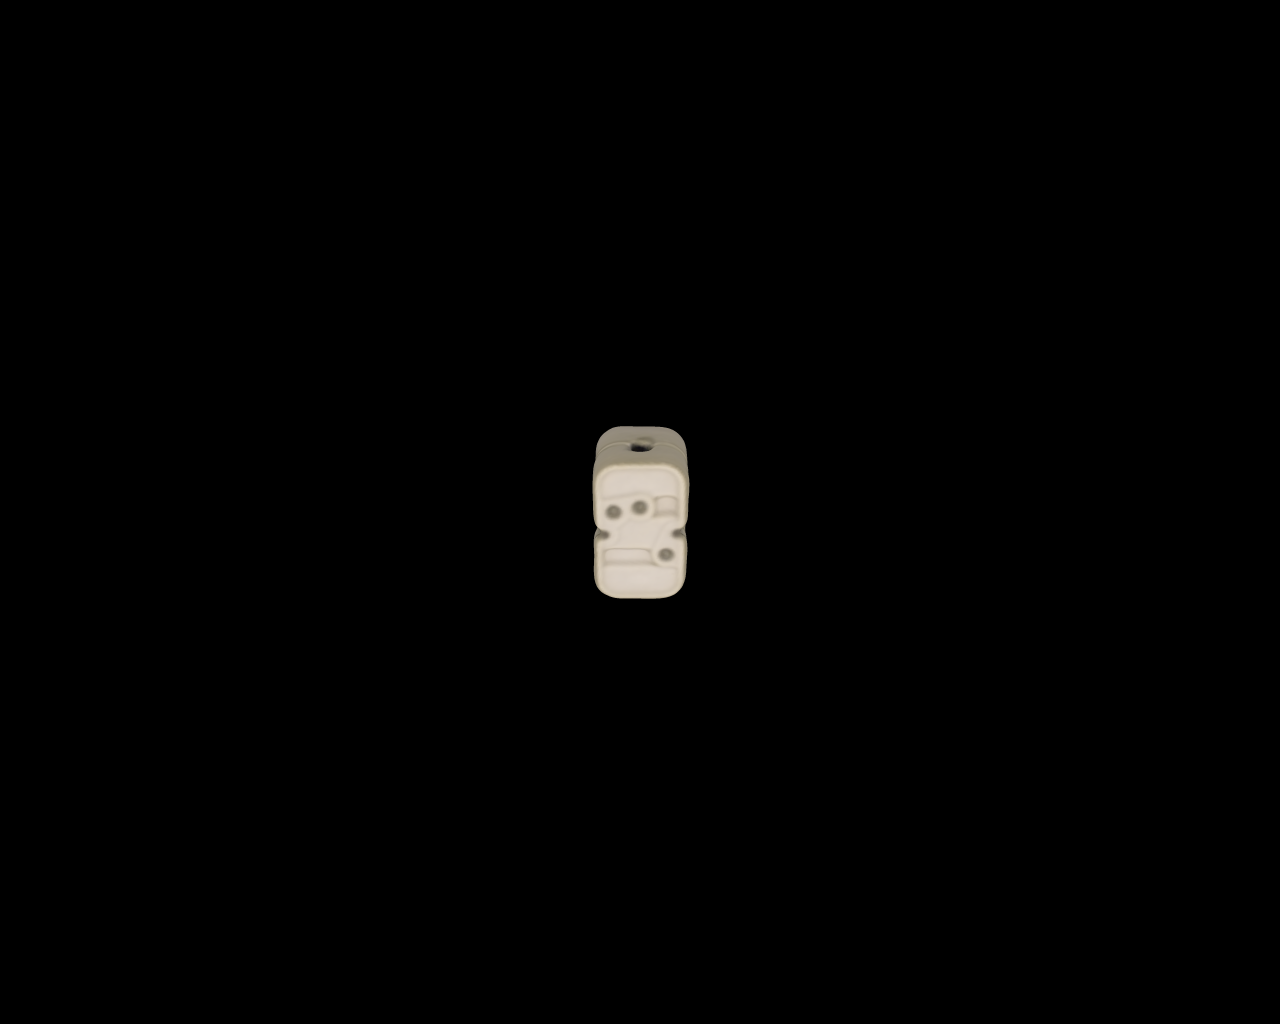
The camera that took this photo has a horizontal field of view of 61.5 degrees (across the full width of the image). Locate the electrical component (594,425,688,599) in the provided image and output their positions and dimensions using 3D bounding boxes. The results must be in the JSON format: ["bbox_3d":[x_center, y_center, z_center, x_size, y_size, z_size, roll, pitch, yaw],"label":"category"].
[{"bbox_3d":[0.001,-0.003,0.650,0.054,0.095,0.059,0,32,0],"label":"electrical component"}]
